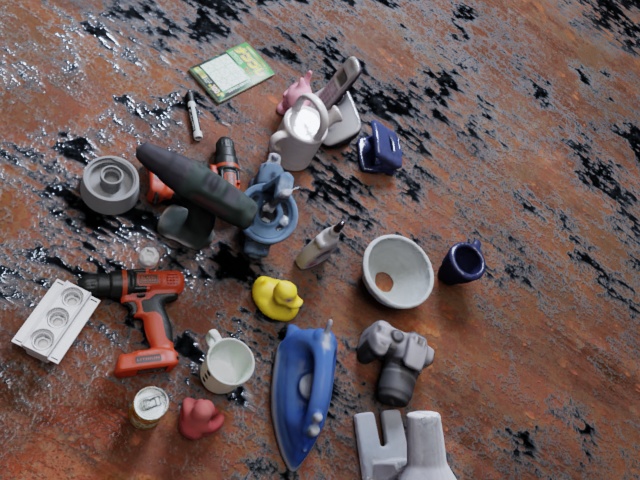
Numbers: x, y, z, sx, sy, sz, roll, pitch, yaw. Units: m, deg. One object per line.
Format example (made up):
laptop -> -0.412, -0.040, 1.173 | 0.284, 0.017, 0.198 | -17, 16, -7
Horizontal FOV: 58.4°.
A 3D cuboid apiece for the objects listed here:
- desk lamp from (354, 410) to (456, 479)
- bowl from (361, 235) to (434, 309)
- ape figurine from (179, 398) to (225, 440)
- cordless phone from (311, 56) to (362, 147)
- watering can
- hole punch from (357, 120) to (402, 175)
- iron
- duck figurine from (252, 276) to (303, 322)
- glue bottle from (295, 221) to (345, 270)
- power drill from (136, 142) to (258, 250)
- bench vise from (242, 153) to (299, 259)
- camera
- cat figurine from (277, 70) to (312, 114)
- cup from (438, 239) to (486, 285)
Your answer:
desk lamp -> 0.152, 0.385, 0.988 | 0.118, 0.213, 0.203 | 0, 65, -23
bowl -> 0.154, 0.077, 1.224 | 0.168, 0.074, 0.167 | 10, 62, -19
ape figurine -> -0.198, 0.292, 0.955 | 0.078, 0.092, 0.076 | 48, 57, 4
cordless phone -> 0.053, -0.313, 1.307 | 0.094, 0.184, 0.147 | -14, 72, -28
watering can -> -0.030, -0.244, 1.231 | 0.101, 0.193, 0.173 | 39, 57, -1
hole punch -> 0.152, -0.221, 1.360 | 0.101, 0.091, 0.108 | 4, 64, -22
iron -> -0.015, 0.269, 1.016 | 0.119, 0.141, 0.258 | 14, 61, -17
duck figurine -> -0.078, 0.104, 1.104 | 0.104, 0.086, 0.078 | 40, 57, -1
glue bottle -> 0.010, 0.004, 1.139 | 0.078, 0.173, 0.037 | -28, 78, -31
power drill -> -0.235, -0.069, 1.047 | 0.230, 0.208, 0.075 | 24, 58, -11
bench vise -> -0.103, -0.092, 1.110 | 0.122, 0.219, 0.207 | -4, 67, -25
camera -> 0.148, 0.246, 1.122 | 0.143, 0.100, 0.137 | 26, 58, -9
cat figurine -> -0.046, -0.336, 1.315 | 0.067, 0.117, 0.128 | 27, 58, -9
cup -> 0.315, 0.053, 1.294 | 0.092, 0.094, 0.118 | 39, 57, -1
